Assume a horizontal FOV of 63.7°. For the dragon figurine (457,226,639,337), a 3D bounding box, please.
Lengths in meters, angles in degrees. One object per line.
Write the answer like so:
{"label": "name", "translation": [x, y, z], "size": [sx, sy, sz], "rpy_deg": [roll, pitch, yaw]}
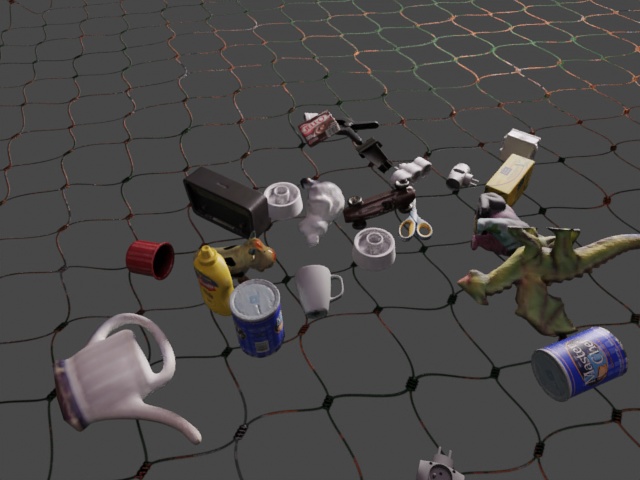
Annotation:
{"label": "dragon figurine", "translation": [0.514, 0.088, 1.127], "size": [0.410, 0.244, 0.122], "rpy_deg": [5, -4, 8]}

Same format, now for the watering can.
{"label": "watering can", "translation": [-0.381, 0.288, 0.994], "size": [0.226, 0.101, 0.354], "rpy_deg": [-25, 50, -20]}

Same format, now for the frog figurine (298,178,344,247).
{"label": "frog figurine", "translation": [0.004, -0.066, 1.310], "size": [0.123, 0.163, 0.134], "rpy_deg": [-1, -30, -3]}
